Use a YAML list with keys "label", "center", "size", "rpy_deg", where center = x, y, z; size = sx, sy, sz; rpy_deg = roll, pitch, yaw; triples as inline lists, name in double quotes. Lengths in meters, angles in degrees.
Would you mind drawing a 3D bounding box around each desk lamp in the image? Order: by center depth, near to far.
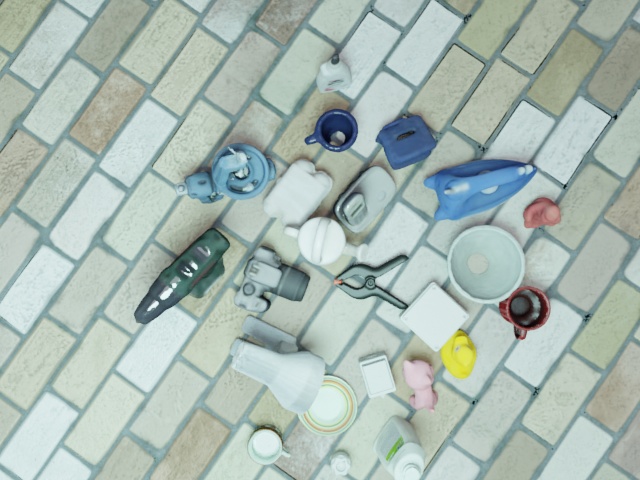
- label: "desk lamp"
  center: [-0.093, 0.252, 1.167]
  size: [0.203, 0.213, 0.118]
  rpy_deg: [26, 88, 2]

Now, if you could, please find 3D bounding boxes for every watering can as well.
- label: "watering can"
  center: [0.011, 0.002, 1.186]
  size: [0.173, 0.194, 0.101]
  rpy_deg: [-6, 87, 0]

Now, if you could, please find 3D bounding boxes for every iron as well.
- label: "iron"
  center: [0.360, -0.125, 1.215]
  size: [0.258, 0.141, 0.119]
  rpy_deg: [-18, 87, 0]

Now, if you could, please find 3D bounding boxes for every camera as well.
- label: "camera"
  center: [-0.099, 0.098, 1.229]
  size: [0.137, 0.101, 0.143]
  rpy_deg: [21, 88, 1]

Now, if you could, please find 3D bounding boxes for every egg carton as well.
- label: "egg carton"
  center: [-0.050, -0.100, 1.253]
  size: [0.107, 0.069, 0.150]
  rpy_deg: [36, 88, 2]

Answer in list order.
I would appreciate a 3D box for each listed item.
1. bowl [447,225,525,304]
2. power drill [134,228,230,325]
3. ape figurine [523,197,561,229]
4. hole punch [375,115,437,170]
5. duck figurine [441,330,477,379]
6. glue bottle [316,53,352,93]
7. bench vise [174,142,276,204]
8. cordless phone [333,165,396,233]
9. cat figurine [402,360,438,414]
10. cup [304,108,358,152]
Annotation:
- label: "bowl"
  center: [0.352, 0.053, 1.241]
  size: [0.167, 0.074, 0.167]
  rpy_deg: [0, 88, 0]
- label: "power drill"
  center: [-0.269, 0.076, 1.178]
  size: [0.075, 0.208, 0.230]
  rpy_deg: [41, 89, 2]
- label: "ape figurine"
  center: [0.487, -0.057, 1.236]
  size: [0.078, 0.092, 0.076]
  rpy_deg: [26, 88, 2]
- label: "hole punch"
  center: [0.185, -0.216, 1.245]
  size: [0.108, 0.091, 0.101]
  rpy_deg: [-24, 87, 0]
- label: "duck figurine"
  center: [0.304, 0.249, 1.228]
  size: [0.077, 0.086, 0.105]
  rpy_deg: [-6, 87, 0]
- label: "glue bottle"
  center: [0.030, -0.358, 1.211]
  size: [0.078, 0.173, 0.037]
  rpy_deg: [-17, 87, 0]
- label: "bench vise"
  center: [-0.196, -0.124, 1.180]
  size: [0.207, 0.219, 0.121]
  rpy_deg: [-34, 87, -1]
- label: "cordless phone"
  center: [0.095, -0.091, 1.194]
  size: [0.094, 0.185, 0.147]
  rpy_deg: [39, 88, 2]
- label: "cat figurine"
  center: [0.215, 0.305, 1.210]
  size: [0.067, 0.117, 0.128]
  rpy_deg: [-18, 87, 0]
- label: "cup"
  center: [0.024, -0.224, 1.245]
  size: [0.117, 0.095, 0.092]
  rpy_deg: [-20, 87, 0]
